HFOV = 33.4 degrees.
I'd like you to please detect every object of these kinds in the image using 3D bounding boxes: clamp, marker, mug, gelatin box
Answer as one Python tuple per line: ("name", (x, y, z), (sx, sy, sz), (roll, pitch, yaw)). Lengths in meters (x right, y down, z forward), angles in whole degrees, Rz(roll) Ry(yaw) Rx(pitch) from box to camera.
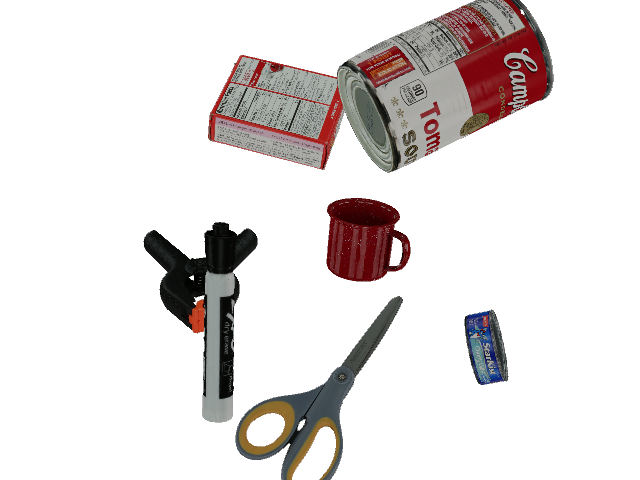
("clamp", (-0.113, 0.033, 1.090), (0.120, 0.039, 0.171), (-11, 34, -9))
("marker", (-0.060, 0.049, 0.631), (0.020, 0.121, 0.020), (2, 15, -1))
("mug", (0.061, 0.004, 1.361), (0.117, 0.081, 0.093), (17, 27, 25))
("gelatin box", (-0.030, -0.095, 0.780), (0.089, 0.073, 0.030), (14, -42, 5))

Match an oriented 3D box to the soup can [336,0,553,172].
("soup can", (0.068, -0.089, 0.598), (0.102, 0.068, 0.068), (-26, 5, -10))

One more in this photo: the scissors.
("scissors", (-0.003, 0.117, 0.882), (0.096, 0.201, 0.016), (13, -35, 11))

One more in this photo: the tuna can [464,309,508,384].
("tuna can", (0.196, 0.127, 1.261), (0.034, 0.086, 0.086), (-12, -3, 14))
